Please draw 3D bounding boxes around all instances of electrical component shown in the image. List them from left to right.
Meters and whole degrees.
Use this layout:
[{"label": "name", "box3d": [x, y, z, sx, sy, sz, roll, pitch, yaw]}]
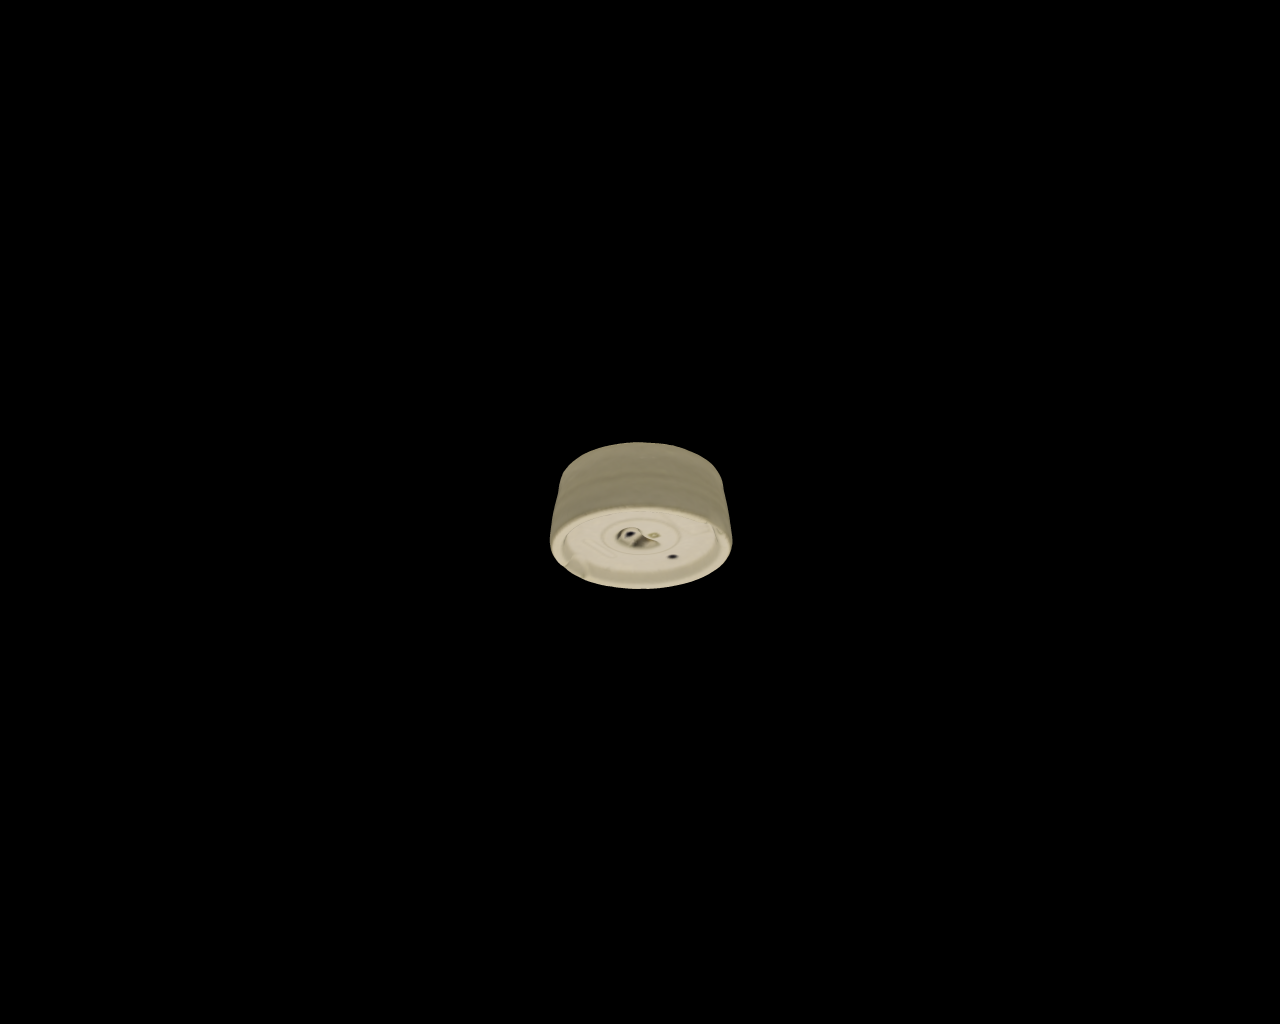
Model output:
[{"label": "electrical component", "box3d": [0.001, -0.003, 0.650, 0.108, 0.060, 0.108, 0, -29, 0]}]
